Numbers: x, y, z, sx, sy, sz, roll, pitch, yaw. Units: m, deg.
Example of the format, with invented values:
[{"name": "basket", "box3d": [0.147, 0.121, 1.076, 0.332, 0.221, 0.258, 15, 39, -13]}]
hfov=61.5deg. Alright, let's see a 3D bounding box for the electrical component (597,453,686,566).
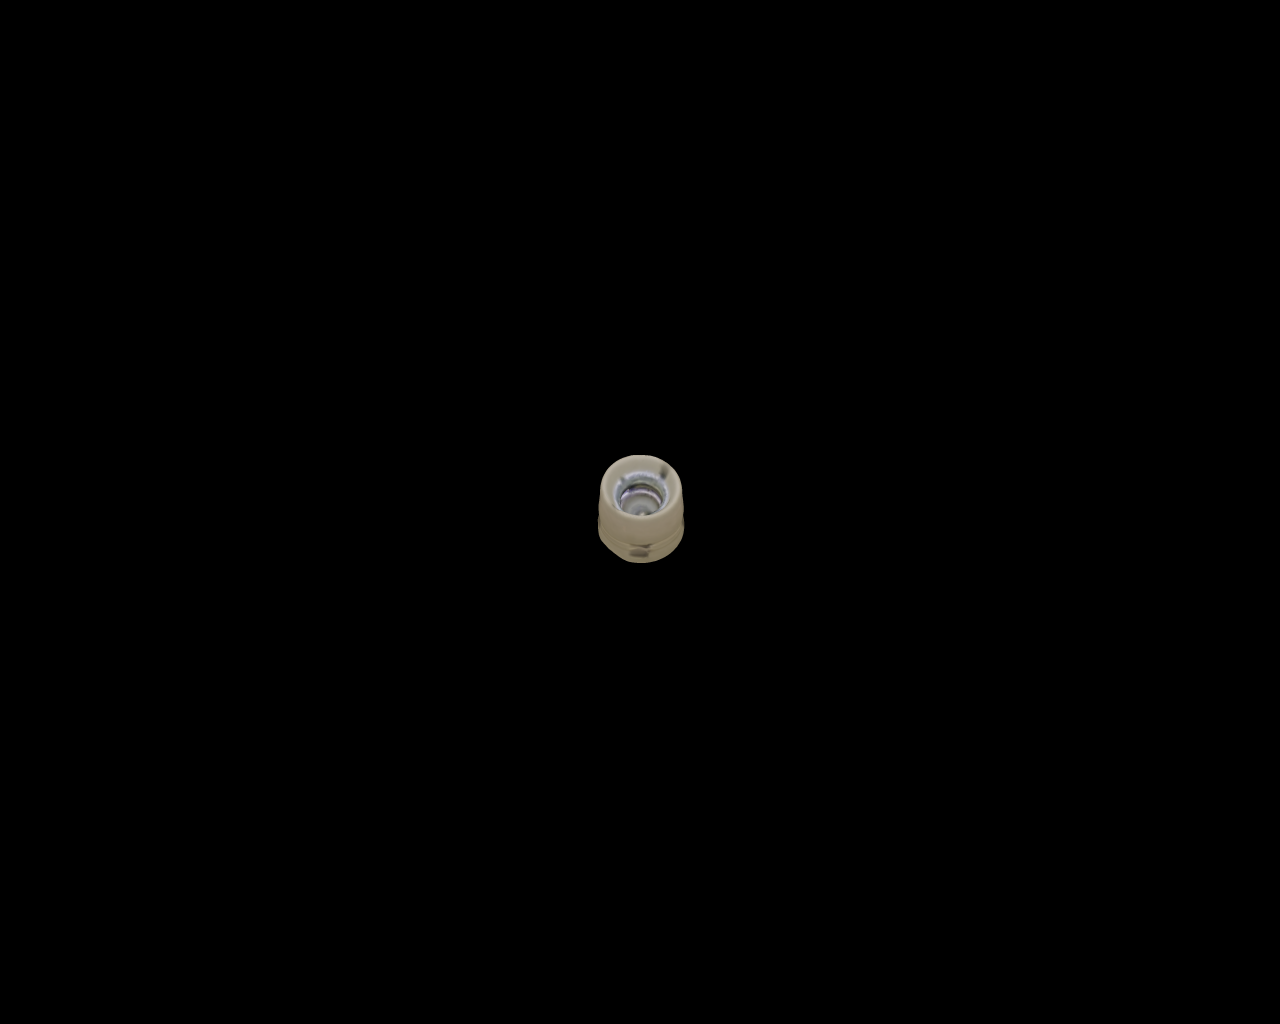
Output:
[{"name": "electrical component", "box3d": [0.001, -0.003, 0.650, 0.055, 0.055, 0.047, 0, -34, 0]}]
